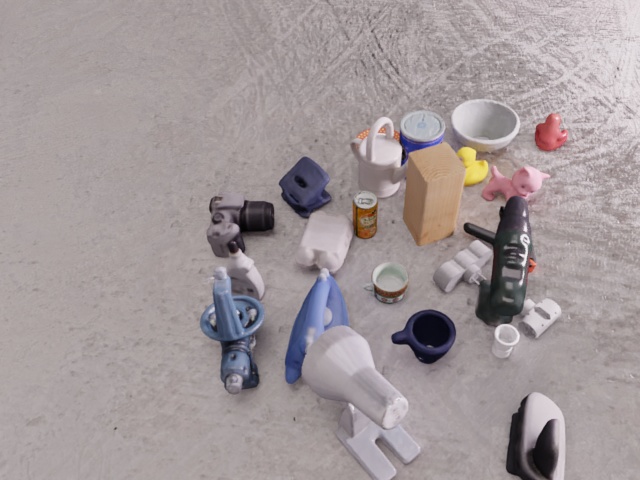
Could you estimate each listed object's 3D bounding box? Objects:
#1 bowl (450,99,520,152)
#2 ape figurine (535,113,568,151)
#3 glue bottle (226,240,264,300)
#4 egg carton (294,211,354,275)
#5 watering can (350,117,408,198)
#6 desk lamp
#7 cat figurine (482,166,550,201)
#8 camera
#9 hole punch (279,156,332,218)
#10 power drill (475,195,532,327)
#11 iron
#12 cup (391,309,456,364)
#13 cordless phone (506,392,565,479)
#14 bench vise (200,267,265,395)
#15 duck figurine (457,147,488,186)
[{"bbox_3d":[0.405,-0.272,1.427,0.167,0.075,0.167,-2,52,3],"label":"bowl"},{"bbox_3d":[0.567,-0.271,1.404,0.076,0.092,0.077,-39,59,-24],"label":"ape figurine"},{"bbox_3d":[-0.159,0.057,1.147,0.078,0.173,0.037,11,54,13],"label":"glue bottle"},{"bbox_3d":[0.011,0.004,1.242,0.107,0.069,0.150,10,53,12],"label":"egg carton"},{"bbox_3d":[0.144,-0.194,1.309,0.172,0.194,0.101,12,54,13],"label":"watering can"},{"bbox_3d":[0.073,0.266,0.941,0.118,0.214,0.202,-35,57,-21],"label":"desk lamp"},{"bbox_3d":[0.440,-0.132,1.288,0.127,0.118,0.067,22,57,20],"label":"cat figurine"},{"bbox_3d":[-0.174,-0.046,1.275,0.136,0.101,0.143,-1,52,4],"label":"camera"},{"bbox_3d":[-0.036,-0.124,1.332,0.101,0.091,0.108,-33,57,-20],"label":"hole punch"},{"bbox_3d":[0.349,0.060,1.086,0.075,0.209,0.230,8,53,11],"label":"power drill"},{"bbox_3d":[-0.001,0.142,1.090,0.118,0.141,0.258,4,52,7],"label":"iron"},{"bbox_3d":[0.190,0.192,1.066,0.118,0.095,0.091,-8,52,-2],"label":"cup"},{"bbox_3d":[0.361,0.304,0.910,0.094,0.185,0.147,8,53,11],"label":"cordless phone"},{"bbox_3d":[-0.149,0.160,1.035,0.121,0.220,0.207,-21,54,-12],"label":"bench vise"},{"bbox_3d":[0.347,-0.181,1.353,0.104,0.086,0.077,-4,52,1],"label":"duck figurine"}]
